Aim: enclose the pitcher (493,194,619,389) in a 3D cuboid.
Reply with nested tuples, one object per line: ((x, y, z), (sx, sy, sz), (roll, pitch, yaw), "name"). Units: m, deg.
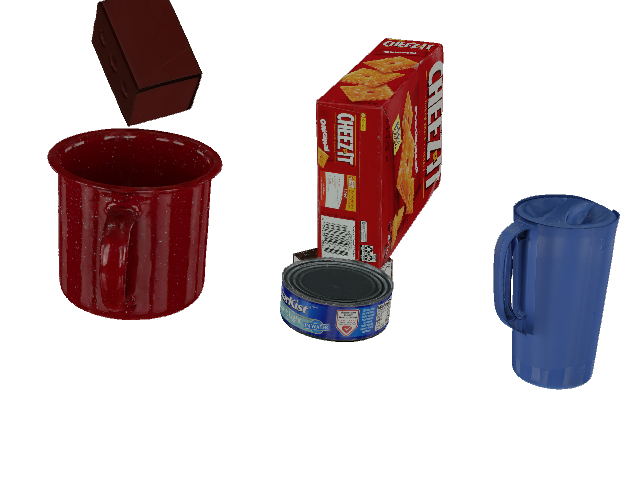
((0.304, 0.070, 1.401), (0.149, 0.243, 0.145), (5, 21, 13), "pitcher")

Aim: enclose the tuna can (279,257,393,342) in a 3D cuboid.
((0.012, 0.044, 0.816), (0.086, 0.034, 0.086), (4, 22, -2), "tuna can")

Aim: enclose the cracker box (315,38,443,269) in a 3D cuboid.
((0.063, -0.089, 1.039), (0.072, 0.164, 0.213), (9, 28, 19), "cracker box")

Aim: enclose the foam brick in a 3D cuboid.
((-0.126, -0.133, 0.770), (0.051, 0.078, 0.053), (-19, -17, -23), "foam brick")

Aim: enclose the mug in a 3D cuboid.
((-0.103, -0.004, 0.581), (0.093, 0.081, 0.117), (4, 25, -5), "mug")

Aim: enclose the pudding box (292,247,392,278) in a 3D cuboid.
((0.031, 0.037, 1.478), (0.113, 0.039, 0.090), (-16, 27, -24), "pudding box")
